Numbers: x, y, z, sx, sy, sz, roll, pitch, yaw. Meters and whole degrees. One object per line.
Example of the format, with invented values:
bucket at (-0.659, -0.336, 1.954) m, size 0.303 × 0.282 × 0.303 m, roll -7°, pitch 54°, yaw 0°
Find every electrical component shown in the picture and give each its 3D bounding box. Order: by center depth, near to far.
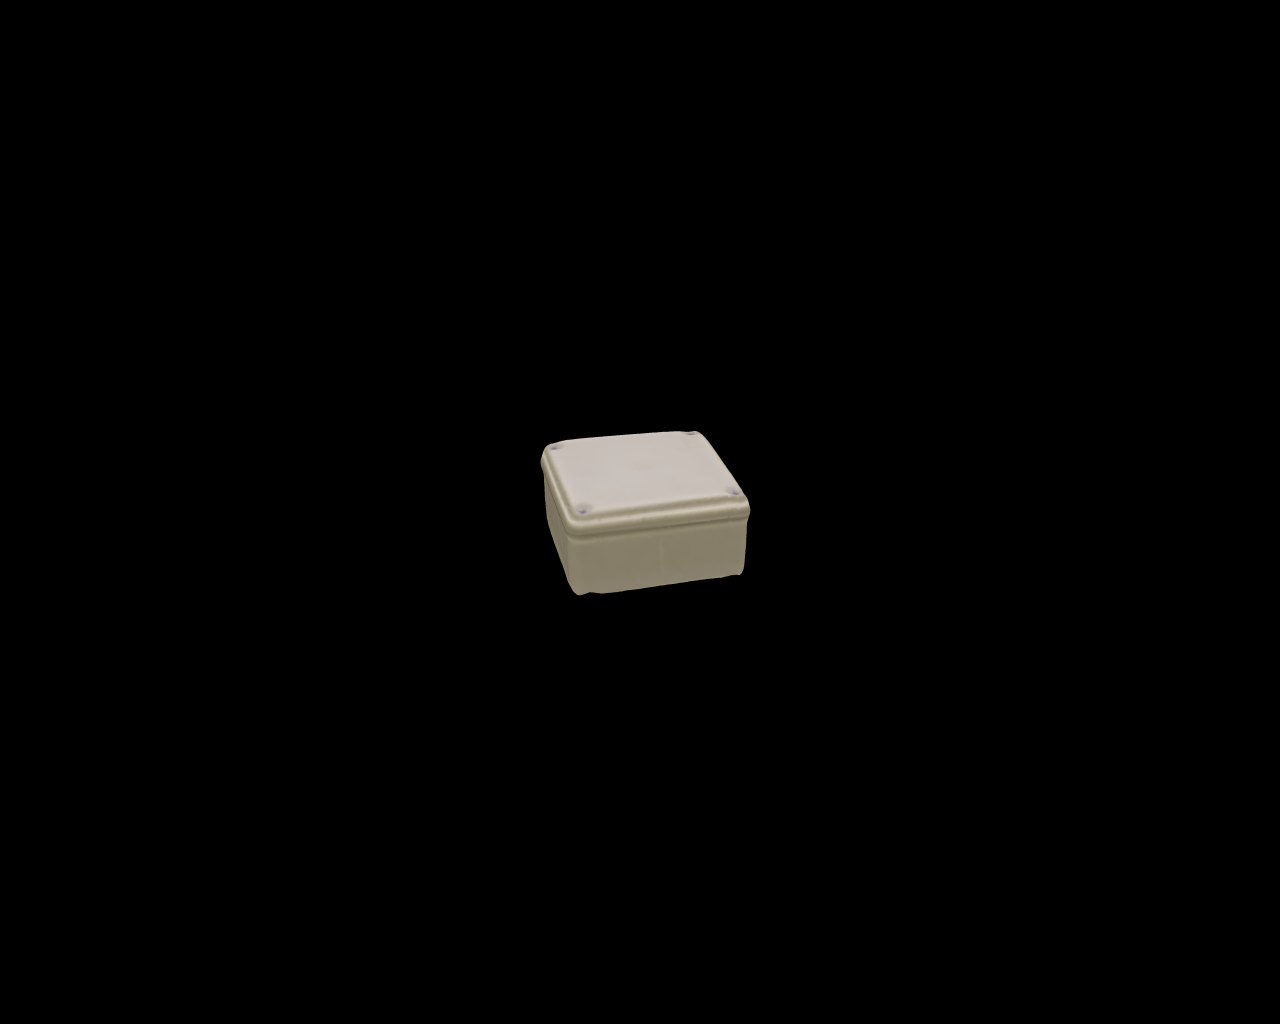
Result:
electrical component at (0.001, -0.003, 0.650) m, size 0.109 × 0.056 × 0.109 m, roll -6°, pitch 28°, yaw -12°
